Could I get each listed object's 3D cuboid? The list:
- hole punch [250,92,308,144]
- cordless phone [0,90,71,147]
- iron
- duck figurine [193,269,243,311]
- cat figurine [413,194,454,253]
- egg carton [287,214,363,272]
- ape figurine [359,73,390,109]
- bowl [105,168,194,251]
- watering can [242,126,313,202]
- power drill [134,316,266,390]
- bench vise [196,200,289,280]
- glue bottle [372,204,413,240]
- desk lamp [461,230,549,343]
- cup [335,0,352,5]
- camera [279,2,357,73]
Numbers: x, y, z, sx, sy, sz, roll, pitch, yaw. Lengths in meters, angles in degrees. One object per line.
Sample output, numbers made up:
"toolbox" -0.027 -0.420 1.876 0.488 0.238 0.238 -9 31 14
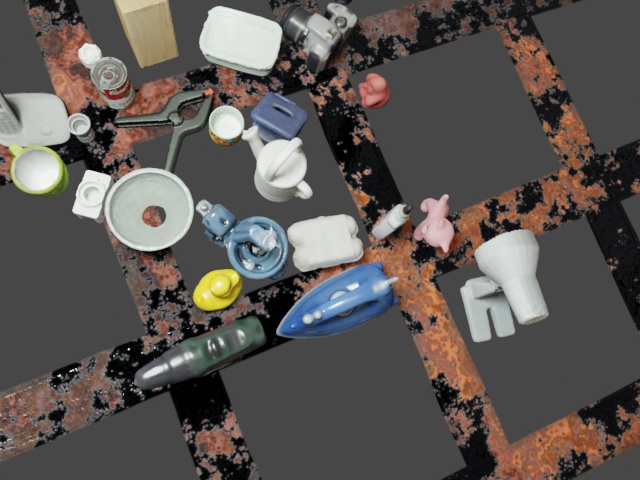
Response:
"hole punch" -0.087 -0.259 1.209 0.108 0.091 0.101 29 77 -3
"cordless phone" -0.564 -0.247 1.081 0.148 0.185 0.094 -8 81 -10
"iron" 0.037 0.130 1.131 0.258 0.141 0.118 -25 84 -13
"duck figurine" -0.201 0.095 1.127 0.105 0.086 0.077 -33 86 -13
"cat figurine" 0.250 -0.035 1.208 0.067 0.117 0.128 16 77 -6
"egg carton" 0.011 0.004 1.187 0.150 0.069 0.107 -12 82 -11
"ape figurine" 0.122 -0.331 1.256 0.076 0.092 0.078 30 76 -2
"bowl" -0.333 -0.054 1.140 0.167 0.074 0.167 2 79 -9
"watering can" -0.083 -0.150 1.136 0.173 0.194 0.101 23 77 -4
"power drill" -0.211 0.209 1.042 0.230 0.208 0.075 -24 84 -12
"bench vise" -0.150 0.000 1.084 0.207 0.219 0.121 20 77 -5
"glue bottle" 0.157 -0.046 1.167 0.037 0.173 0.078 44 76 1
"desk lamp" 0.374 0.096 1.155 0.118 0.213 0.203 -11 81 -11
"cup" 0.048 -0.568 1.286 0.118 0.095 0.091 -35 86 -13
"camera" -0.009 -0.469 1.256 0.137 0.100 0.143 36 76 -1
